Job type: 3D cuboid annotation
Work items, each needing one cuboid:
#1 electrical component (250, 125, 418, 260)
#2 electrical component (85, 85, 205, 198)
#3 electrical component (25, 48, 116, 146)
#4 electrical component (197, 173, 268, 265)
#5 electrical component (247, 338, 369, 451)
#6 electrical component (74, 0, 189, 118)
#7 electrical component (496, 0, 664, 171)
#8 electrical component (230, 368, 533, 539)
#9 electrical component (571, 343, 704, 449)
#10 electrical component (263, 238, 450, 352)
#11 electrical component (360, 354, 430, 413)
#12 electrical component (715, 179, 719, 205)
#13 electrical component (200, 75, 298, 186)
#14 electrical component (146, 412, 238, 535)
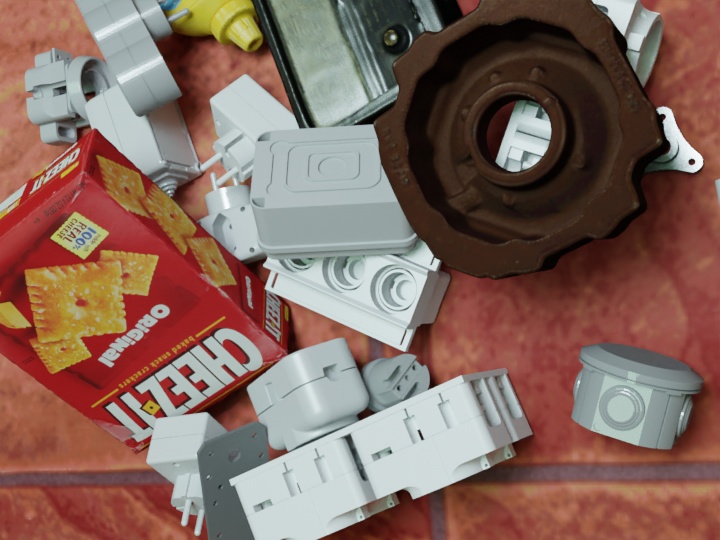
[{"bbox_3d":[-0.016,-0.054,0.753,0.113,0.057,0.078,-3,51,4],"label":"electrical component"},{"bbox_3d":[-0.176,-0.099,0.876,0.061,0.062,0.096,-25,78,20],"label":"electrical component"},{"bbox_3d":[-0.242,-0.149,0.909,0.057,0.058,0.078,-8,85,26],"label":"electrical component"},{"bbox_3d":[-0.100,-0.042,0.851,0.077,0.043,0.079,-17,82,22],"label":"electrical component"},{"bbox_3d":[-0.038,0.096,0.794,0.095,0.054,0.059,-40,69,55],"label":"electrical component"},{"bbox_3d":[-0.168,-0.190,0.828,0.074,0.052,0.138,-28,72,-4],"label":"electrical component"},{"bbox_3d":[0.147,-0.104,0.722,0.062,0.089,0.150,21,96,23],"label":"electrical component"},{"bbox_3d":[0.019,0.135,0.759,0.186,0.105,0.060,-27,78,20],"label":"electrical component"},{"bbox_3d":[0.180,0.081,0.706,0.080,0.080,0.051,16,99,23],"label":"electrical component"},{"bbox_3d":[0.000,0.000,0.795,0.121,0.063,0.078,23,97,22],"label":"electrical component"},{"bbox_3d":[0.025,0.082,0.784,0.046,0.040,0.040,-30,73,61],"label":"electrical component"},{"bbox_3d":[0.315,-0.047,0.639,0.186,0.105,0.060,-12,83,22],"label":"electrical component"},{"bbox_3d":[-0.087,-0.093,0.826,0.076,0.047,0.083,-40,68,-19],"label":"electrical component"},{"bbox_3d":[-0.121,0.162,0.816,0.047,0.083,0.075,-10,52,23],"label":"electrical component"}]
